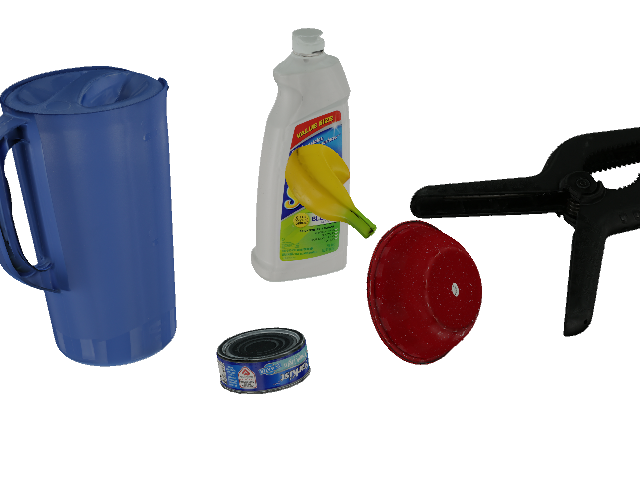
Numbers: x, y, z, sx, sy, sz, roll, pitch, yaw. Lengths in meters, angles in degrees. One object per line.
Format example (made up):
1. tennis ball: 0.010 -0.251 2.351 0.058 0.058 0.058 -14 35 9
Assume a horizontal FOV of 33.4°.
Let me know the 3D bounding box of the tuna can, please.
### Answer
1. tuna can: -0.054 0.111 0.998 0.086 0.034 0.086 -7 15 2

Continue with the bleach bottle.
1. bleach bottle: -0.021 -0.086 1.070 0.102 0.251 0.068 -9 28 -17

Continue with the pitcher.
1. pitcher: -0.194 -0.016 0.901 0.149 0.243 0.145 -4 25 -5

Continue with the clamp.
1. clamp: 0.195 -0.022 0.789 0.209 0.036 0.165 -26 53 -20

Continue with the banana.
1. banana: 0.001 -0.047 0.856 0.037 0.069 0.198 -42 15 9

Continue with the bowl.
1. bowl: 0.127 0.055 1.170 0.161 0.162 0.055 0 -5 -41
